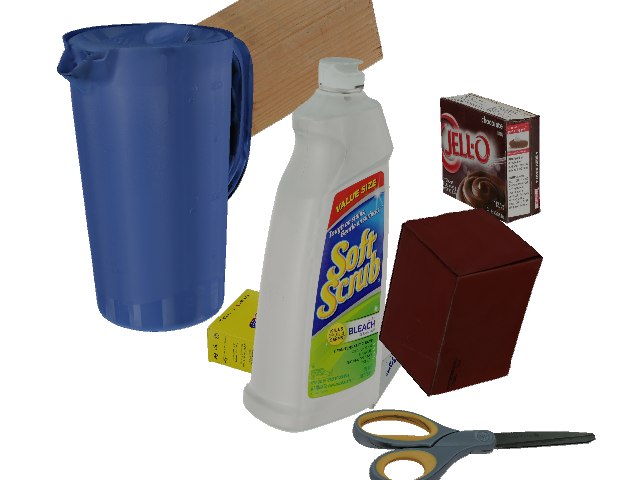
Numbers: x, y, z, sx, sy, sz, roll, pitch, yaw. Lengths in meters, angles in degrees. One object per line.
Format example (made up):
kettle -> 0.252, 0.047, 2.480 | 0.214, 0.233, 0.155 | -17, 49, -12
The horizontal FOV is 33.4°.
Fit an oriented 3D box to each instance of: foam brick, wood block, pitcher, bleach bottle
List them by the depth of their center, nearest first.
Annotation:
foam brick -> 0.069, 0.030, 0.542 | 0.052, 0.078, 0.051 | -10, 38, -27
bleach bottle -> 0.001, 0.001, 0.742 | 0.102, 0.251, 0.068 | -12, 23, -39
pitcher -> -0.128, -0.057, 0.882 | 0.149, 0.243, 0.145 | -1, 20, -4
wood block -> -0.052, -0.182, 1.050 | 0.206, 0.091, 0.090 | -32, 49, -13

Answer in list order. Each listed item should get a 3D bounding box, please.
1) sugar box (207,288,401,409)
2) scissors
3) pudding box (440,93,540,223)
sugar box -> -0.013, 0.103, 1.046 | 0.176, 0.048, 0.093 | 11, 28, 19
scissors -> 0.124, 0.177, 0.870 | 0.202, 0.016, 0.096 | 7, 35, 7
pudding box -> 0.146, -0.074, 0.926 | 0.039, 0.090, 0.114 | -14, 21, -22
